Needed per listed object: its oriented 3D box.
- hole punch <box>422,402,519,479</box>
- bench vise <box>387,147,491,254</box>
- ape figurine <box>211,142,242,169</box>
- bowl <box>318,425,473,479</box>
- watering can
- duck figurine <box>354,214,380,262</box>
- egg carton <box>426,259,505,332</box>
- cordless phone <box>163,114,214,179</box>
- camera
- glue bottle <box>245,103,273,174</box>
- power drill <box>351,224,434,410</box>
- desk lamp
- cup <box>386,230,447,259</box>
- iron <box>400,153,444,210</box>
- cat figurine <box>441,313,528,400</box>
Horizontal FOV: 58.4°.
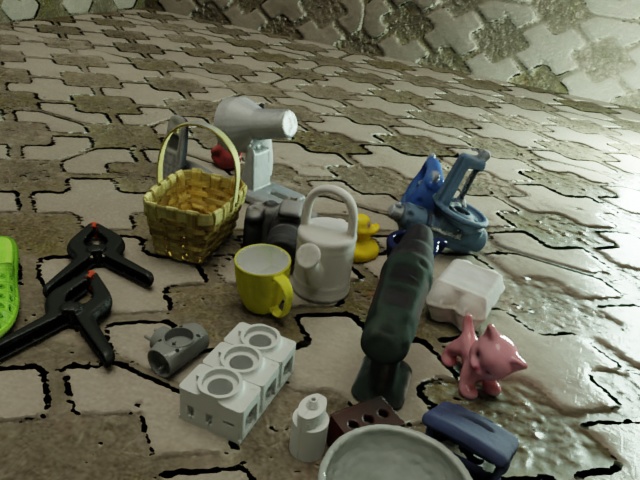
[{"bbox_3d":[0.174,0.236,0.678,0.108,0.091,0.101,23,33,27],"label":"hole punch"},{"bbox_3d":[0.244,-0.069,1.101,0.208,0.220,0.121,-9,33,-26],"label":"bench vise"},{"bbox_3d":[-0.228,-0.225,1.403,0.078,0.092,0.076,0,30,-13],"label":"ape figurine"},{"bbox_3d":[0.076,0.279,0.595,0.167,0.075,0.167,6,29,-3],"label":"bowl"},{"bbox_3d":[0.011,0.004,0.947,0.101,0.194,0.172,5,29,-4],"label":"watering can"},{"bbox_3d":[0.066,-0.010,1.094,0.105,0.086,0.077,0,30,-12],"label":"duck figurine"},{"bbox_3d":[0.247,0.091,0.973,0.107,0.069,0.151,21,32,24],"label":"egg carton"},{"bbox_3d":[-0.269,-0.152,1.168,0.147,0.185,0.094,25,34,28],"label":"cordless phone"},{"bbox_3d":[-0.076,-0.016,1.058,0.143,0.101,0.137,8,29,2],"label":"camera"},{"bbox_3d":[-0.142,-0.242,1.369,0.077,0.173,0.037,30,37,35],"label":"glue bottle"},{"bbox_3d":[0.100,0.111,0.763,0.075,0.208,0.230,14,30,12],"label":"power drill"},{"bbox_3d":[-0.127,-0.194,1.246,0.202,0.213,0.118,23,33,26],"label":"desk lamp"},{"bbox_3d":[0.168,0.040,1.020,0.118,0.095,0.091,-8,32,-24],"label":"cup"},{"bbox_3d":[0.242,-0.123,1.278,0.118,0.141,0.258,8,29,2],"label":"iron"},{"bbox_3d":[0.230,0.157,0.803,0.067,0.118,0.127,-2,31,-16],"label":"cat figurine"}]
